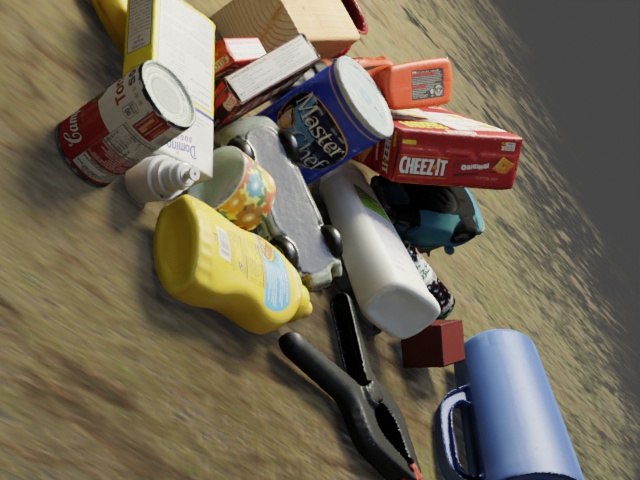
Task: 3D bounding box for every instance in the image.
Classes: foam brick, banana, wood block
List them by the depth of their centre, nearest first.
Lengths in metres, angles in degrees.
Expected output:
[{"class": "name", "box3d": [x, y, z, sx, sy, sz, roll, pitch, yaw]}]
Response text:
[{"class": "banana", "box3d": [-0.204, -0.244, 1.072, 0.069, 0.037, 0.198, 4, 59, -61]}, {"class": "foam brick", "box3d": [0.135, 0.123, 1.272, 0.078, 0.053, 0.051, -1, 88, -62]}, {"class": "wood block", "box3d": [-0.038, -0.270, 1.355, 0.090, 0.091, 0.205, 60, 24, 1]}]

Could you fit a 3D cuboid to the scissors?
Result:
[{"class": "scissors", "box3d": [0.085, 0.100, 1.262, 0.201, 0.016, 0.096, 41, 28, -34]}]

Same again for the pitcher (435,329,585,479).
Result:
[{"class": "pitcher", "box3d": [0.220, 0.223, 1.272, 0.243, 0.145, 0.149, -96, 159, -49]}]

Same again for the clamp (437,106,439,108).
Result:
[{"class": "clamp", "box3d": [0.167, -0.155, 1.545, 0.120, 0.039, 0.171, 55, 24, -19]}]

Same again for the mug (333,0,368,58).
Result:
[{"class": "mug", "box3d": [0.011, -0.297, 1.489, 0.093, 0.082, 0.117, 27, 40, -50]}]

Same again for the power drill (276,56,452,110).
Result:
[{"class": "power drill", "box3d": [0.055, -0.195, 1.305, 0.184, 0.188, 0.057, -14, 109, -32]}]

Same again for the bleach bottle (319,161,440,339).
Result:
[{"class": "bleach bottle", "box3d": [0.056, -0.007, 1.253, 0.102, 0.068, 0.251, 36, 24, -42]}]

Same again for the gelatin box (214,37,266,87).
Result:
[{"class": "gelatin box", "box3d": [-0.106, -0.188, 1.152, 0.030, 0.073, 0.089, 61, 24, 0]}]

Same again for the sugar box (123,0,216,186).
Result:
[{"class": "sugar box", "box3d": [-0.145, -0.147, 1.022, 0.093, 0.048, 0.176, 28, 56, -49]}]

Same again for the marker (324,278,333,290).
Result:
[{"class": "marker", "box3d": [-0.008, 0.002, 1.194, 0.020, 0.020, 0.121, 26, 40, -51]}]

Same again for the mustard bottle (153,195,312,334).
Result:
[{"class": "mustard bottle", "box3d": [-0.070, 0.035, 0.989, 0.191, 0.058, 0.096, 31, 37, -47]}]

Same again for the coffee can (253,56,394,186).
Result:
[{"class": "coffee can", "box3d": [-0.003, -0.126, 1.197, 0.102, 0.140, 0.103, 43, 29, -32]}]

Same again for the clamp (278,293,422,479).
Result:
[{"class": "clamp", "box3d": [0.036, 0.159, 1.079, 0.210, 0.036, 0.164, 63, 25, 6]}]

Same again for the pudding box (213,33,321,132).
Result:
[{"class": "pudding box", "box3d": [-0.065, -0.166, 1.129, 0.113, 0.090, 0.039, -37, 94, -27]}]

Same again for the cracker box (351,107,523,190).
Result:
[{"class": "cracker box", "box3d": [0.123, -0.119, 1.318, 0.164, 0.072, 0.214, 2, 16, -21]}]

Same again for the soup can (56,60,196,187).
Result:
[{"class": "soup can", "box3d": [-0.164, -0.098, 0.905, 0.068, 0.102, 0.068, 43, 30, -32]}]
